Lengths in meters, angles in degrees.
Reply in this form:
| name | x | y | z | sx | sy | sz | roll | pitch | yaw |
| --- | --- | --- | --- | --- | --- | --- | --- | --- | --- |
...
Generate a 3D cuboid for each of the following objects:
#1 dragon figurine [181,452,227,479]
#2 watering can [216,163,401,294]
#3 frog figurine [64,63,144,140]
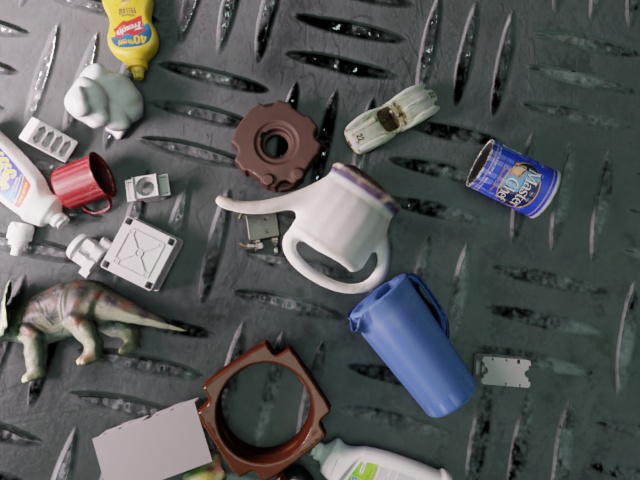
| name | x | y | z | sx | sy | sz | roll | pitch | yaw |
| --- | --- | --- | --- | --- | --- | --- | --- | --- | --- |
| dragon figurine | -0.217 | 0.596 | 0.903 | 0.243 | 0.121 | 0.413 | 11 | 81 | 17 |
| watering can | 0.003 | -0.048 | 0.957 | 0.346 | 0.104 | 0.225 | 35 | 84 | -12 |
| frog figurine | -0.403 | -0.266 | 0.957 | 0.123 | 0.158 | 0.138 | -20 | 86 | -4 |
